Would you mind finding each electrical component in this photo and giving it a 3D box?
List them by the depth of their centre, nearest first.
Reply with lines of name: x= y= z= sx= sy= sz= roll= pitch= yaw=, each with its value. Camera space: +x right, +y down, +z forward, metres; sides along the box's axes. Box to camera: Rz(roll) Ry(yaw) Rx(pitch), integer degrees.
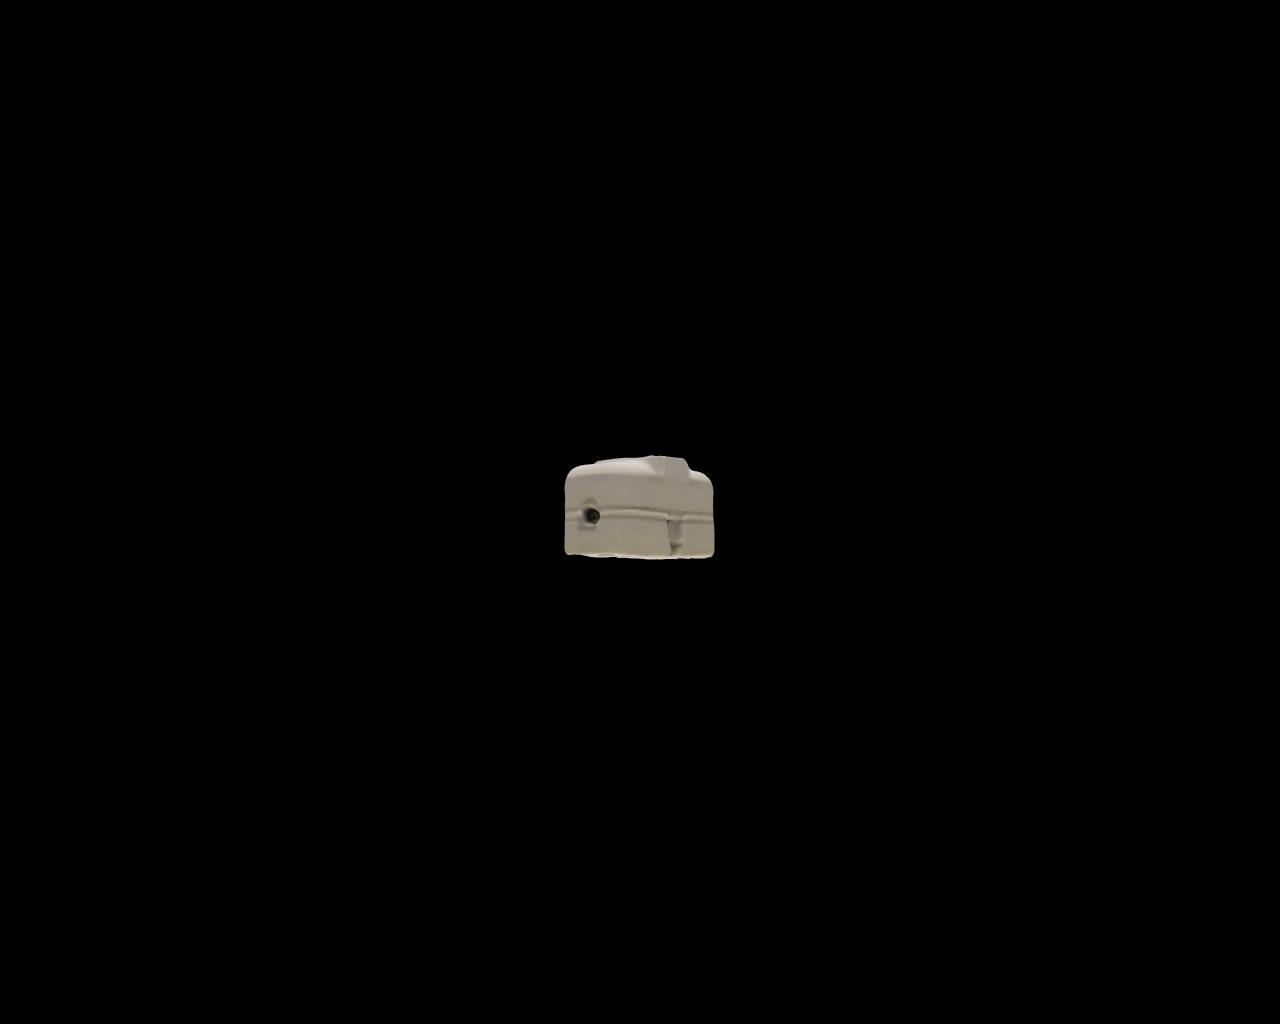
electrical component: x=0.001 y=-0.003 z=0.650 sx=0.053 sy=0.059 sz=0.095 roll=-4 pitch=-6 yaw=39
